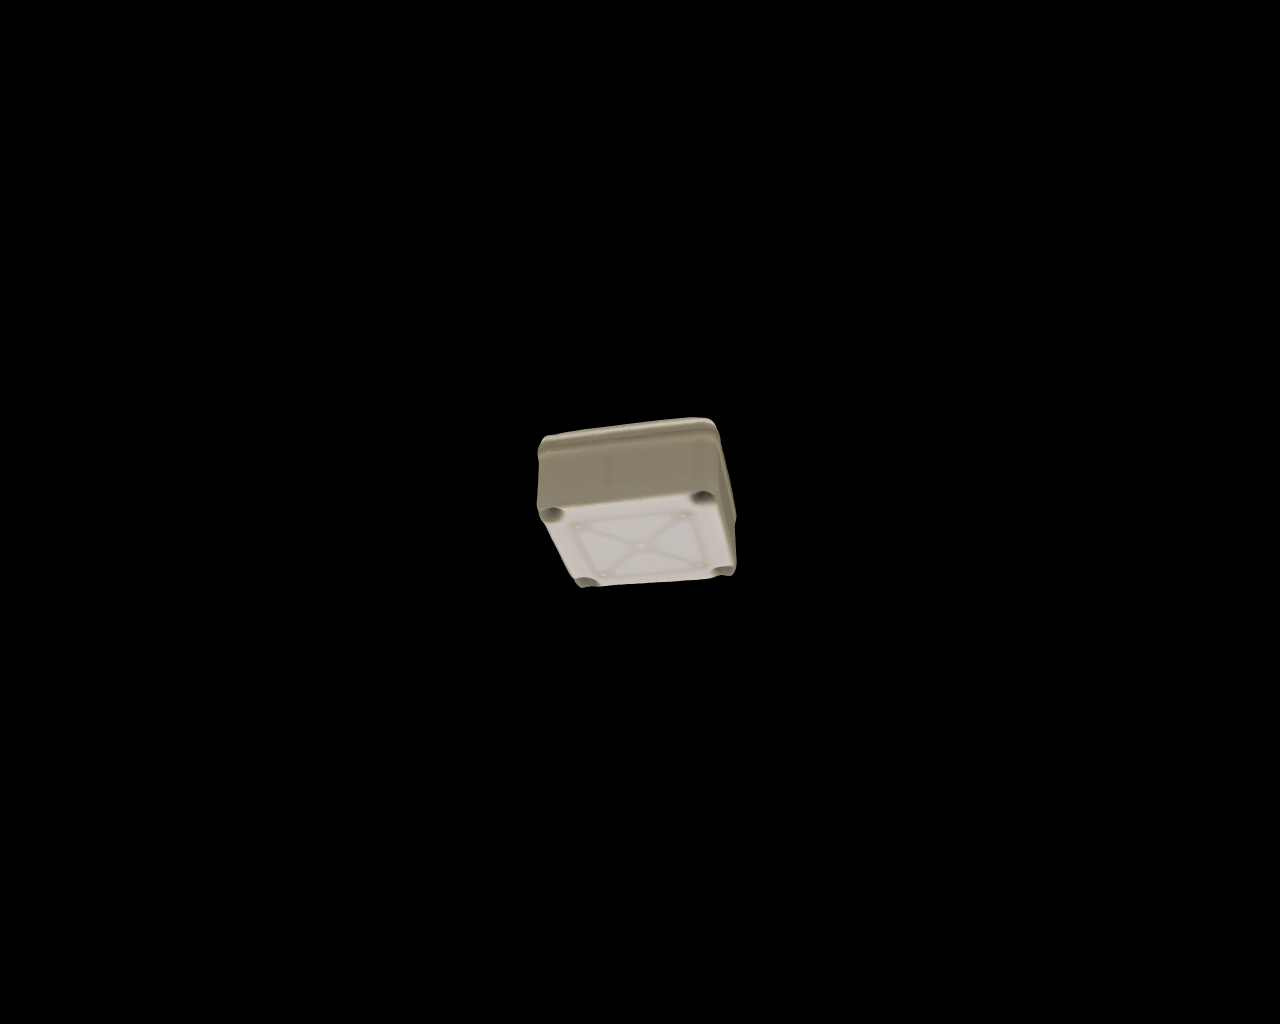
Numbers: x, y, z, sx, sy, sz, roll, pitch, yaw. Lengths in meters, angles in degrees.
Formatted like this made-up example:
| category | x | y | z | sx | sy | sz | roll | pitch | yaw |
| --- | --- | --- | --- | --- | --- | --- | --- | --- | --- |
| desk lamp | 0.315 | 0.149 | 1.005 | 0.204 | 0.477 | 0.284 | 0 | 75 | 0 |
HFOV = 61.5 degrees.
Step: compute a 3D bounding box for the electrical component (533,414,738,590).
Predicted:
| category | x | y | z | sx | sy | sz | roll | pitch | yaw |
| --- | --- | --- | --- | --- | --- | --- | --- | --- | --- |
| electrical component | 0.001 | -0.003 | 0.650 | 0.109 | 0.056 | 0.108 | -6 | -32 | 9 |
